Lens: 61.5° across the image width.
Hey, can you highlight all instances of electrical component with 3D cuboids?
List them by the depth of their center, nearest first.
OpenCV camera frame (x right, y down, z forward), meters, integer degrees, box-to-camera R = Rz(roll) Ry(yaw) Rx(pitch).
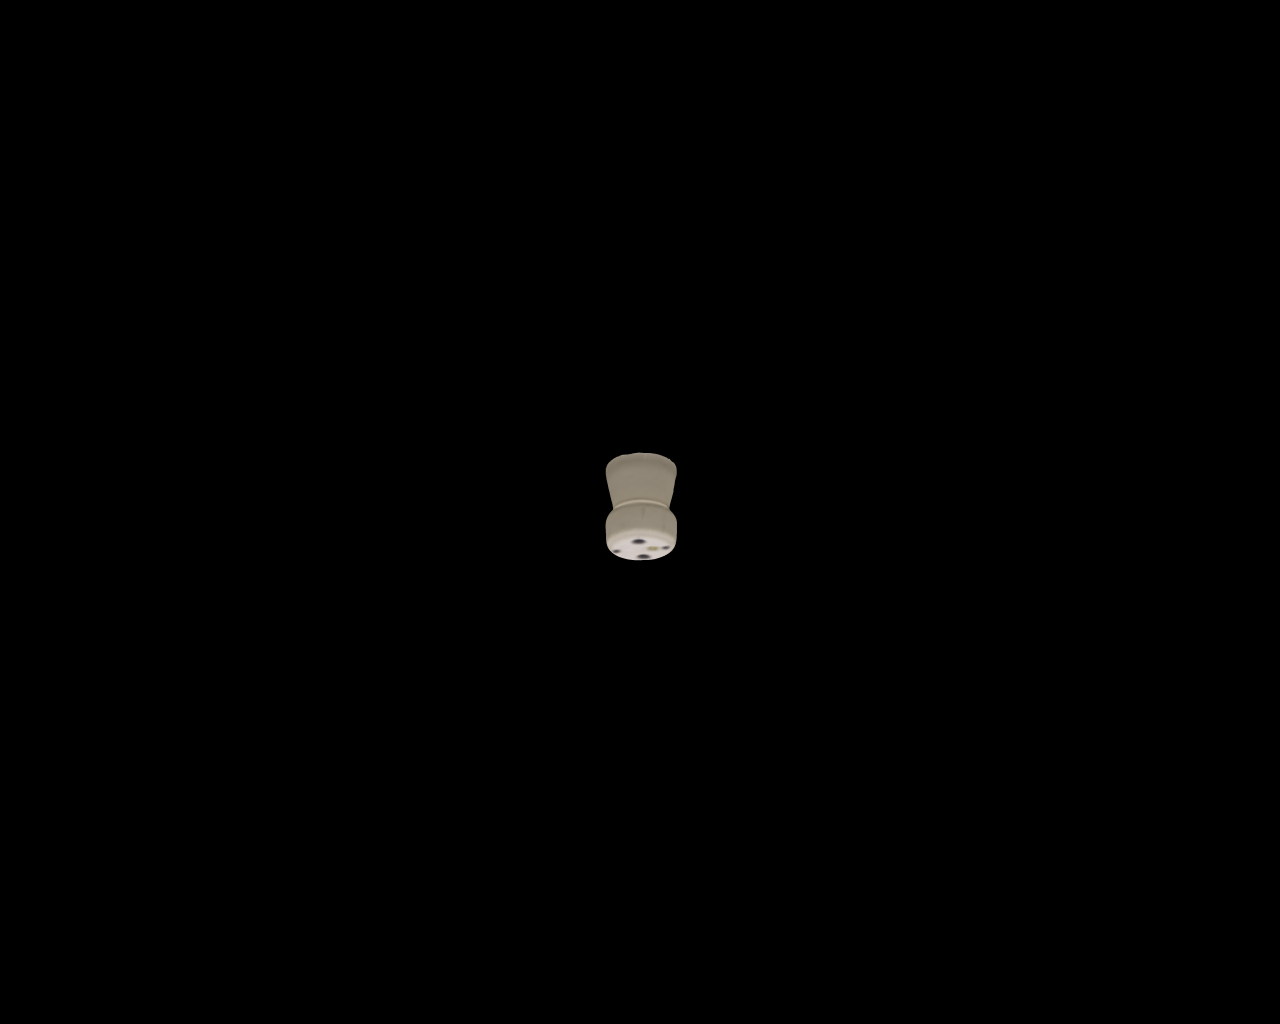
[{"bbox_3d":[0.001,-0.003,0.650,0.045,0.055,0.044,0,-26,0],"label":"electrical component"}]
